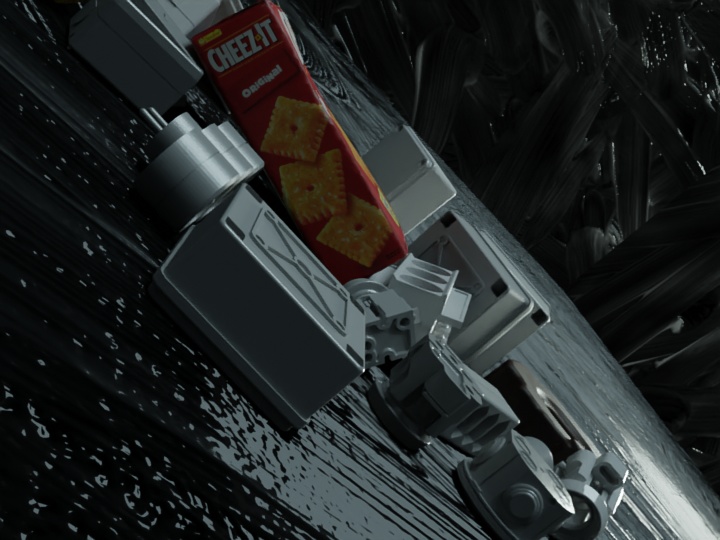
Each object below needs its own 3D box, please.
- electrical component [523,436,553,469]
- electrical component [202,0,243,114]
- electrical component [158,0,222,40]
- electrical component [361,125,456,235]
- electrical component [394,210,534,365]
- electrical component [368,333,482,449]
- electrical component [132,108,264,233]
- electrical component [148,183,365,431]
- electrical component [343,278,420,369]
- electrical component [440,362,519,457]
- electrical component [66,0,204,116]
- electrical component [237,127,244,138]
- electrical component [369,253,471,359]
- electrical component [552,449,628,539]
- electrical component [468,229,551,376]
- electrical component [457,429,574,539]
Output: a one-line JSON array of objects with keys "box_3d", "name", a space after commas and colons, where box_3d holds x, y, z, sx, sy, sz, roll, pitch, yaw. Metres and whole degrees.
[{"box_3d": [0.125, 0.156, 0.861, 0.044, 0.044, 0.065, 53, 16, 21], "name": "electrical component"}, {"box_3d": [-0.130, -0.221, 1.031, 0.108, 0.056, 0.108, -114, 180, -58], "name": "electrical component"}, {"box_3d": [-0.160, -0.203, 0.862, 0.061, 0.061, 0.096, 46, -16, -7], "name": "electrical component"}, {"box_3d": [0.038, -0.093, 1.200, 0.056, 0.109, 0.108, 46, 11, -33], "name": "electrical component"}, {"box_3d": [0.079, 0.023, 0.961, 0.056, 0.109, 0.108, 32, 20, -51], "name": "electrical component"}, {"box_3d": [0.043, 0.084, 0.729, 0.058, 0.057, 0.078, 48, 10, -9], "name": "electrical component"}, {"box_3d": [-0.109, -0.073, 0.670, 0.073, 0.052, 0.138, 48, 10, -5], "name": "electrical component"}, {"box_3d": [-0.051, 0.017, 0.582, 0.108, 0.056, 0.108, 47, 11, -11], "name": "electrical component"}, {"box_3d": [0.008, 0.036, 0.765, 0.055, 0.066, 0.048, -130, -152, -55], "name": "electrical component"}, {"box_3d": [0.076, 0.097, 0.847, 0.066, 0.047, 0.076, 38, 14, -48], "name": "electrical component"}, {"box_3d": [-0.152, -0.155, 0.764, 0.096, 0.061, 0.061, 43, 12, -29], "name": "electrical component"}, {"box_3d": [-0.061, -0.121, 0.987, 0.059, 0.053, 0.095, 27, 0, 25], "name": "electrical component"}, {"box_3d": [0.043, 0.031, 0.858, 0.079, 0.063, 0.121, 21, 11, 5], "name": "electrical component"}, {"box_3d": [0.181, 0.191, 0.893, 0.058, 0.078, 0.057, 50, 31, 1], "name": "electrical component"}, {"box_3d": [0.112, 0.035, 1.053, 0.108, 0.109, 0.056, 49, 13, -2], "name": "electrical component"}, {"box_3d": [0.111, 0.158, 0.766, 0.080, 0.051, 0.080, 47, 11, -12], "name": "electrical component"}]
